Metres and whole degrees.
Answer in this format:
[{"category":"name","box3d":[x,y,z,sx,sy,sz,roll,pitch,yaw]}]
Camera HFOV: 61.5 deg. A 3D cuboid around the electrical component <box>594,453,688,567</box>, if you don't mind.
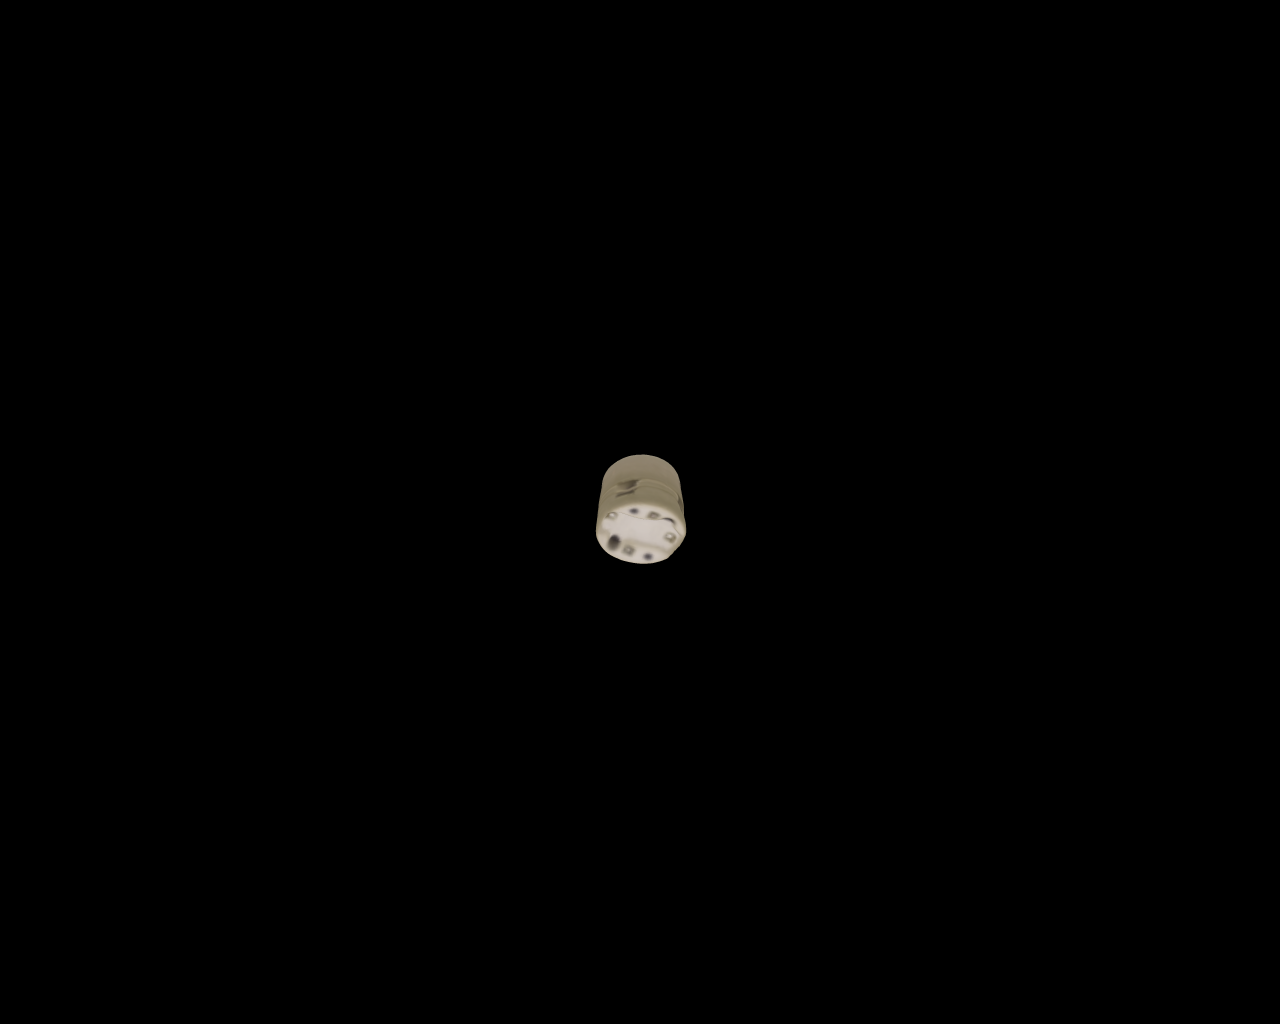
[{"category":"electrical component","box3d":[0.001,-0.003,0.650,0.055,0.055,0.047,0,44,0]}]
